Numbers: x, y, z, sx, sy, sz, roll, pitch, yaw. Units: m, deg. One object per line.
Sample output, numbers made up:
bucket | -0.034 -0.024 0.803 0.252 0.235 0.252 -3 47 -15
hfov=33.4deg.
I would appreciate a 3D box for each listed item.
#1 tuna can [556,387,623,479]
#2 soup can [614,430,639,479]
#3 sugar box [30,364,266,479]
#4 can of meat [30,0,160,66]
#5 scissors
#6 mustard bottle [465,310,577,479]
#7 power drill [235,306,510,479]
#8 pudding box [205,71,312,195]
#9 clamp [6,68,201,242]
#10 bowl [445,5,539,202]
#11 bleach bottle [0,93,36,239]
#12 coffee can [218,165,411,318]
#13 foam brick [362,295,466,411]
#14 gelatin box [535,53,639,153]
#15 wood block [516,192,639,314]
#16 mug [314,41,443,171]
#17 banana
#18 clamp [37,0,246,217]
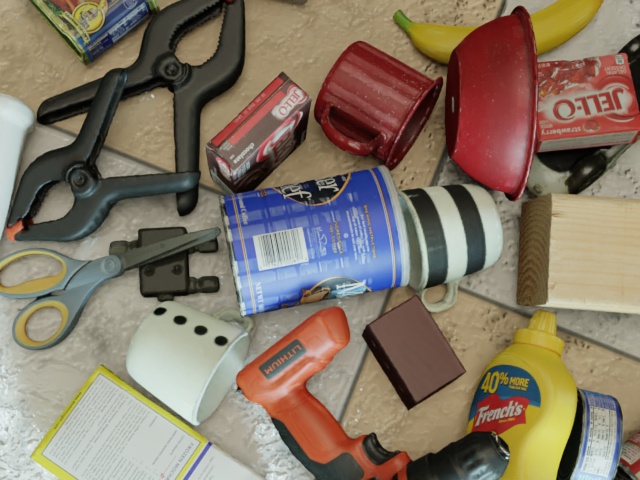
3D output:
tuna can | 0.213 0.164 0.857 0.033 0.086 0.086 12 76 -1
soup can | 0.290 0.175 0.866 0.102 0.068 0.068 -34 80 -10
sugar box | -0.133 0.188 0.860 0.176 0.048 0.093 35 78 3
can of meat | -0.208 -0.219 0.952 0.084 0.057 0.102 -40 80 -8
scissors | -0.180 0.042 0.893 0.202 0.016 0.096 -3 83 8
mustard bottle | 0.158 0.148 0.855 0.058 0.096 0.191 26 74 -26
power drill | 0.033 0.149 0.839 0.185 0.057 0.188 -37 75 18
pudding box | -0.051 -0.082 0.893 0.039 0.113 0.090 45 79 4
clamp | -0.198 -0.063 0.902 0.171 0.039 0.120 -27 82 4
bowl | 0.136 -0.112 0.883 0.055 0.162 0.162 1 76 -1
bleach bottle | -0.310 0.003 0.889 0.102 0.068 0.251 5 78 8
coffee can | -0.006 0.001 0.879 0.140 0.103 0.103 -11 77 -5
foam brick | 0.077 0.093 0.886 0.051 0.053 0.078 -30 79 -8
gelatin box | 0.220 -0.116 0.899 0.089 0.030 0.073 -6 71 0
wood block | 0.275 0.017 0.880 0.206 0.090 0.091 4 86 -5
mug | 0.042 -0.112 0.912 0.081 0.093 0.117 31 49 10
banana | 0.169 -0.192 0.967 0.197 0.037 0.069 -7 78 -4
clamp | -0.140 -0.146 0.945 0.164 0.036 0.210 27 80 4
